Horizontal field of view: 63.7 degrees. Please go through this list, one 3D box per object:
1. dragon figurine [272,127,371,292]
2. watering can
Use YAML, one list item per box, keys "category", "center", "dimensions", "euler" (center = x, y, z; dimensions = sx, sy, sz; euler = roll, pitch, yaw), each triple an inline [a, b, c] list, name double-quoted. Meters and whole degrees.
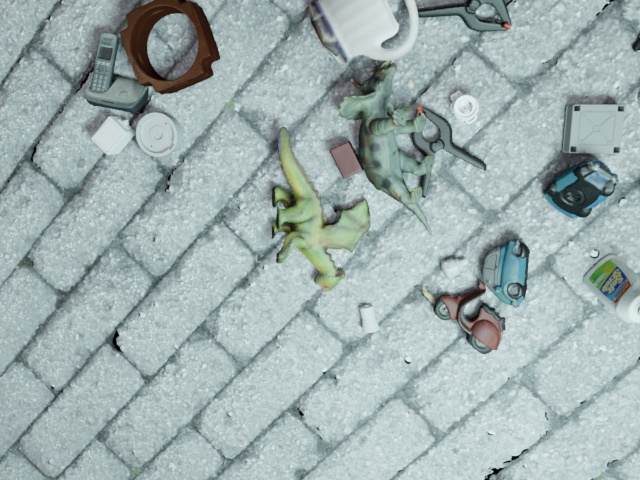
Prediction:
- category: "dragon figurine"
  center: [0.004, -0.064, 1.263]
  dimensions: [0.243, 0.123, 0.406]
  euler: [2, 102, -9]
- category: "watering can"
  center: [0.075, -0.547, 1.152]
  dimensions: [0.223, 0.104, 0.347]
  euler: [-28, 91, 12]
